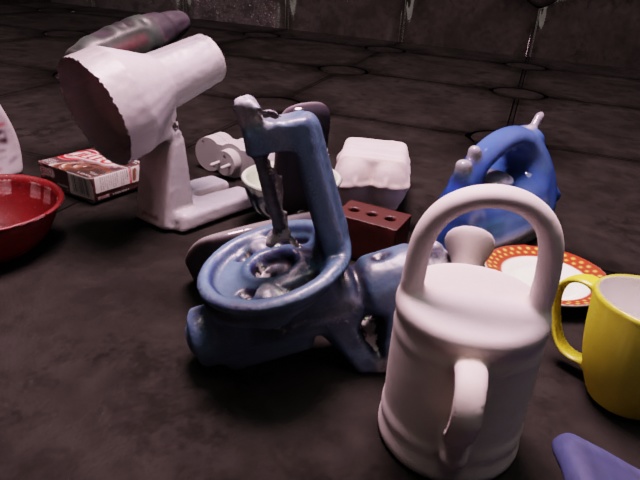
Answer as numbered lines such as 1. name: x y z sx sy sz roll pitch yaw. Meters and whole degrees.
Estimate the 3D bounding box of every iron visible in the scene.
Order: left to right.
1. iron: 0.206 -0.070 0.694 0.118 0.141 0.259 25 33 35

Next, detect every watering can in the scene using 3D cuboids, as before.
1. watering can: 0.097 0.050 0.382 0.101 0.194 0.172 -1 27 -11

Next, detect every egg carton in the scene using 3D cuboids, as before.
1. egg carton: 0.074 -0.097 0.809 0.107 0.069 0.150 6 27 5

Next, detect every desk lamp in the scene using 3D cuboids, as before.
1. desk lamp: -0.180 -0.124 0.665 0.117 0.214 0.204 24 33 34

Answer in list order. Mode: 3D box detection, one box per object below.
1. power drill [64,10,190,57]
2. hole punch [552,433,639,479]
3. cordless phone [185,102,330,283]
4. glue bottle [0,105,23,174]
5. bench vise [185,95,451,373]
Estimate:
1. power drill: -0.282 -0.241 0.888 0.075 0.208 0.230 17 30 24
2. hole punch: 0.164 0.162 0.287 0.101 0.091 0.108 5 27 3
3. cordless phone: -0.052 -0.038 0.546 0.148 0.185 0.093 -17 33 -35
4. glue bottle: -0.440 -0.162 0.748 0.037 0.173 0.078 13 28 18
5. bench vise: -0.001 -0.004 0.447 0.208 0.220 0.121 -10 30 -26
